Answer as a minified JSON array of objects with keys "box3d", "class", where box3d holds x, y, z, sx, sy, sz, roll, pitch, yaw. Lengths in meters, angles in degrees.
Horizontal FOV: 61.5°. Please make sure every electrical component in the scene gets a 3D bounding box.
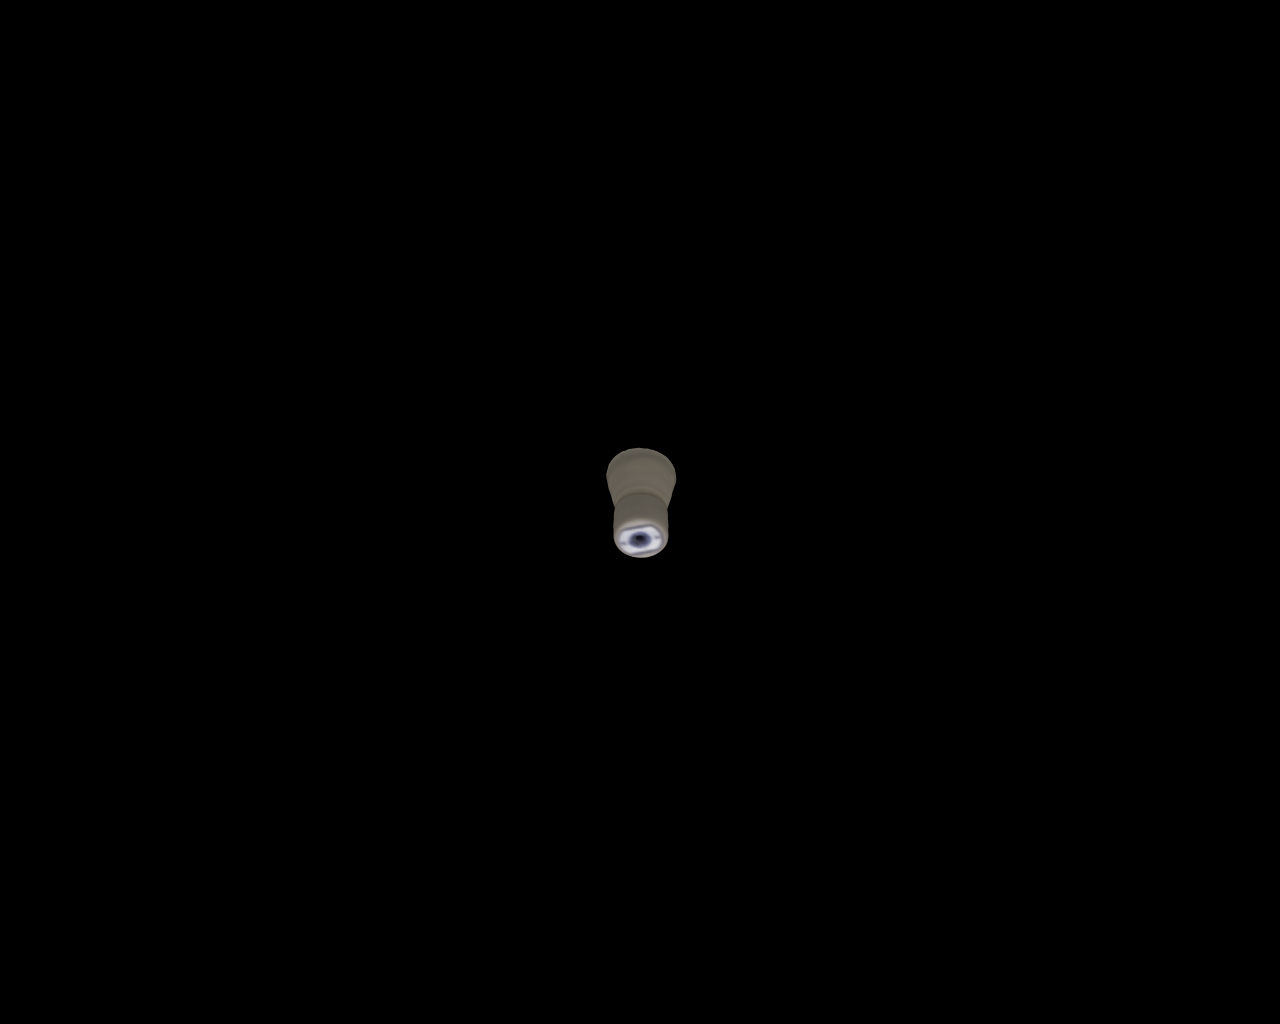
[{"box3d":[0.001,-0.003,0.650,0.044,0.044,0.065,0,41,0],"class":"electrical component"}]
